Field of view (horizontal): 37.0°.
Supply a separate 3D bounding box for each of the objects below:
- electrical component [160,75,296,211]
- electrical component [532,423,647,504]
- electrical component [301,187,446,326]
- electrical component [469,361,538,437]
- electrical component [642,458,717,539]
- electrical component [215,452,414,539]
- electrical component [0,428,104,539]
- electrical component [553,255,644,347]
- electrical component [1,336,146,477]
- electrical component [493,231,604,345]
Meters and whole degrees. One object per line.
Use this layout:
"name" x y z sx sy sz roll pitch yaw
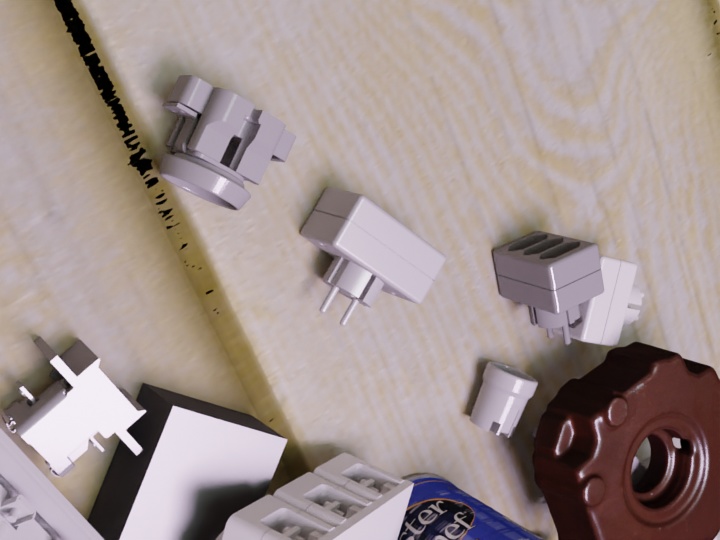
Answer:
"electrical component" -0.084 -0.072 0.640 0.078 0.058 0.057 28 83 -33
"electrical component" 0.171 0.159 0.848 0.083 0.047 0.075 45 77 -26
"electrical component" 0.000 0.000 0.712 0.083 0.047 0.075 34 82 -32
"electrical component" 0.106 0.097 0.804 0.040 0.040 0.046 17 97 -33
"electrical component" 0.239 0.214 0.899 0.113 0.057 0.078 -21 111 -26
"electrical component" -0.034 0.181 0.678 0.150 0.062 0.089 -13 121 -63
"electrical component" -0.209 0.140 0.597 0.079 0.063 0.121 -23 119 19
"electrical component" 0.192 0.023 0.835 0.077 0.047 0.065 11 94 -33
"electrical component" -0.169 0.082 0.630 0.064 0.042 0.081 -42 118 -13
"electrical component" 0.141 0.018 0.792 0.047 0.066 0.076 -23 111 -26
